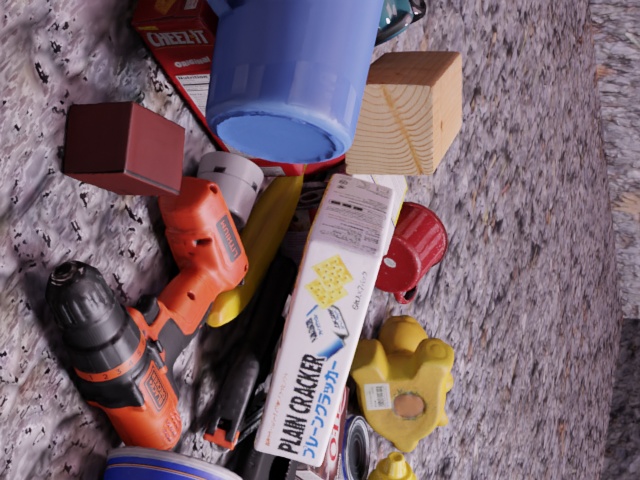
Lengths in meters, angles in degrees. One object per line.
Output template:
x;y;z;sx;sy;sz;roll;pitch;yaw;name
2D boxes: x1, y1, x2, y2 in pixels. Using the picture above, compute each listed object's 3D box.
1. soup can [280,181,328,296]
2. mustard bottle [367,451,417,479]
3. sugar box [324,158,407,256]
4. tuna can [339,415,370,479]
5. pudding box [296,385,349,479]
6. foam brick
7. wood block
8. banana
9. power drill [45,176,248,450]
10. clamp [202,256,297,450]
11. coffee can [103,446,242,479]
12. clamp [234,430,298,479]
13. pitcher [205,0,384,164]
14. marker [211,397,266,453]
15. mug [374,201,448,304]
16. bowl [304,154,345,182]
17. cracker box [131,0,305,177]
-0.007;0.001;1.053;0.068;0.069;0.102;-49;135;-57;soup can
0.077;0.314;1.214;0.096;0.058;0.192;-51;151;-50;mustard bottle
0.050;-0.054;1.165;0.093;0.048;0.176;63;24;-18;sugar box
0.028;0.237;1.188;0.086;0.034;0.086;-3;90;-69;tuna can
-0.005;0.191;1.099;0.090;0.039;0.113;50;45;-57;pudding box
-0.138;-0.064;0.759;0.078;0.053;0.051;23;70;-67;foam brick
0.091;-0.138;1.116;0.206;0.090;0.091;-51;141;-66;wood block
-0.060;0.005;0.950;0.070;0.037;0.197;94;18;-57;banana
-0.124;0.039;0.791;0.184;0.057;0.187;74;30;-41;power drill
-0.060;0.108;0.951;0.120;0.039;0.171;87;24;-65;clamp
-0.117;0.228;0.748;0.102;0.103;0.140;55;42;-54;coffee can
-0.061;0.247;0.968;0.209;0.036;0.164;-47;133;-60;clamp
-0.021;-0.188;0.783;0.145;0.149;0.243;64;34;-71;pitcher
-0.064;0.166;0.982;0.121;0.020;0.020;-26;114;-65;marker
0.098;0.023;1.281;0.081;0.093;0.117;-45;134;-53;mug
0.004;-0.139;1.096;0.162;0.055;0.162;0;90;-68;bowl
-0.066;-0.178;0.907;0.213;0.072;0.164;55;40;-52;cracker box
